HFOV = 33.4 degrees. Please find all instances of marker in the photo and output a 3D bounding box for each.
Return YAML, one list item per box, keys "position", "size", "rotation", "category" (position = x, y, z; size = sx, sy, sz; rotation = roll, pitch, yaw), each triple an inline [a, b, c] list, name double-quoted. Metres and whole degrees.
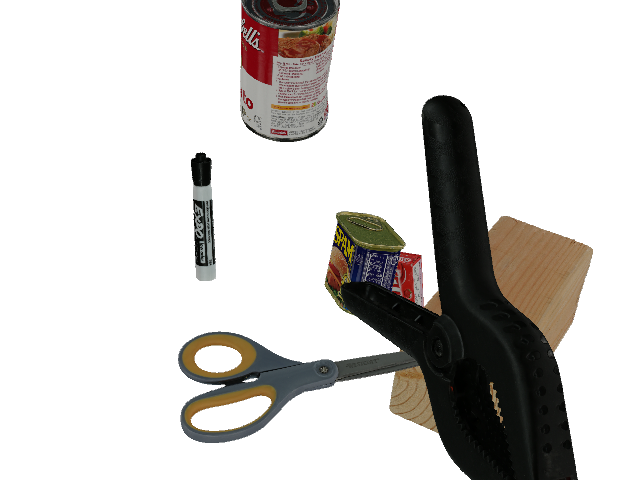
- position: [-0.107, -0.021, 0.977]
  size: [0.020, 0.121, 0.020]
  rotation: [0, 21, 0]
  category: "marker"

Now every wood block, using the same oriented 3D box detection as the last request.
- position: [0.148, 0.072, 0.900]
  size: [0.091, 0.090, 0.205]
  rotation: [22, 36, 22]
  category: "wood block"

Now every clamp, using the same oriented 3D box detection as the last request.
- position: [0.074, 0.042, 0.536]
  size: [0.036, 0.165, 0.210]
  rotation: [-6, 45, -24]
  category: "clamp"

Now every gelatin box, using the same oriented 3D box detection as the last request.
- position: [0.089, 0.056, 1.332]
  size: [0.073, 0.089, 0.030]
  rotation: [11, 32, 28]
  category: "gelatin box"

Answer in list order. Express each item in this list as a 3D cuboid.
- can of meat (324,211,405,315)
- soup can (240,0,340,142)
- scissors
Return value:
- position: [0.044, 0.026, 1.137]
  size: [0.057, 0.084, 0.102]
  rotation: [5, 19, -17]
  category: "can of meat"
- position: [-0.023, -0.130, 0.765]
  size: [0.068, 0.068, 0.102]
  rotation: [2, -45, -3]
  category: "soup can"
- position: [-0.014, 0.085, 0.770]
  size: [0.201, 0.096, 0.016]
  rotation: [-21, -37, -23]
  category: "scissors"
